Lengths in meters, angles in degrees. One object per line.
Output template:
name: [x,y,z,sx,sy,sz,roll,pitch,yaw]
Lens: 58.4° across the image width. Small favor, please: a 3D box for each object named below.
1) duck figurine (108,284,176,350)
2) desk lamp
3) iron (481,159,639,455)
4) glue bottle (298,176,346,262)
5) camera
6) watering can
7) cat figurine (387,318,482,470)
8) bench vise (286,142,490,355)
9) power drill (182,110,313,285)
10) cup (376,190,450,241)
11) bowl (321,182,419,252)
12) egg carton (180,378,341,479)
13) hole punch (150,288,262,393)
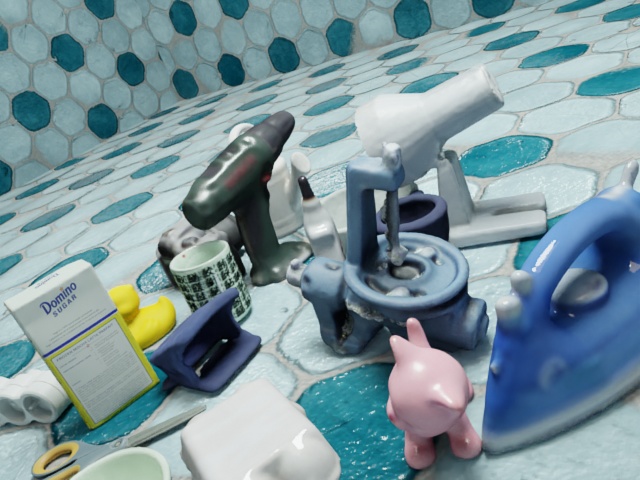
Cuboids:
duck figurine: [-0.260,0.101,0.798,0.105,0.086,0.077,-28,25,-17]
desk lamp: [0.168,-0.104,0.735,0.202,0.214,0.118,-10,26,23]
iron: [0.207,0.046,0.473,0.259,0.142,0.118,-33,27,-26]
glue bottle: [0.006,0.002,0.686,0.037,0.173,0.078,-19,24,3]
camera: [-0.175,0.007,0.912,0.142,0.101,0.137,4,33,43]
watering can: [-0.092,-0.107,0.973,0.172,0.194,0.101,-15,25,13]
cat figurine: [0.085,0.114,0.455,0.067,0.118,0.128,-16,24,11]
bench vise: [0.043,0.020,0.561,0.207,0.220,0.121,-12,25,19]
power drill: [-0.086,-0.054,0.835,0.075,0.209,0.230,3,33,42]
cup: [0.121,-0.003,0.703,0.091,0.095,0.118,-10,26,23]
bowl: [0.067,-0.023,0.815,0.167,0.075,0.167,-17,24,8]
egg carton: [-0.052,0.182,0.479,0.107,0.069,0.149,-31,26,-22]
hole punch: [-0.142,0.114,0.669,0.100,0.091,0.109,-2,30,36]
